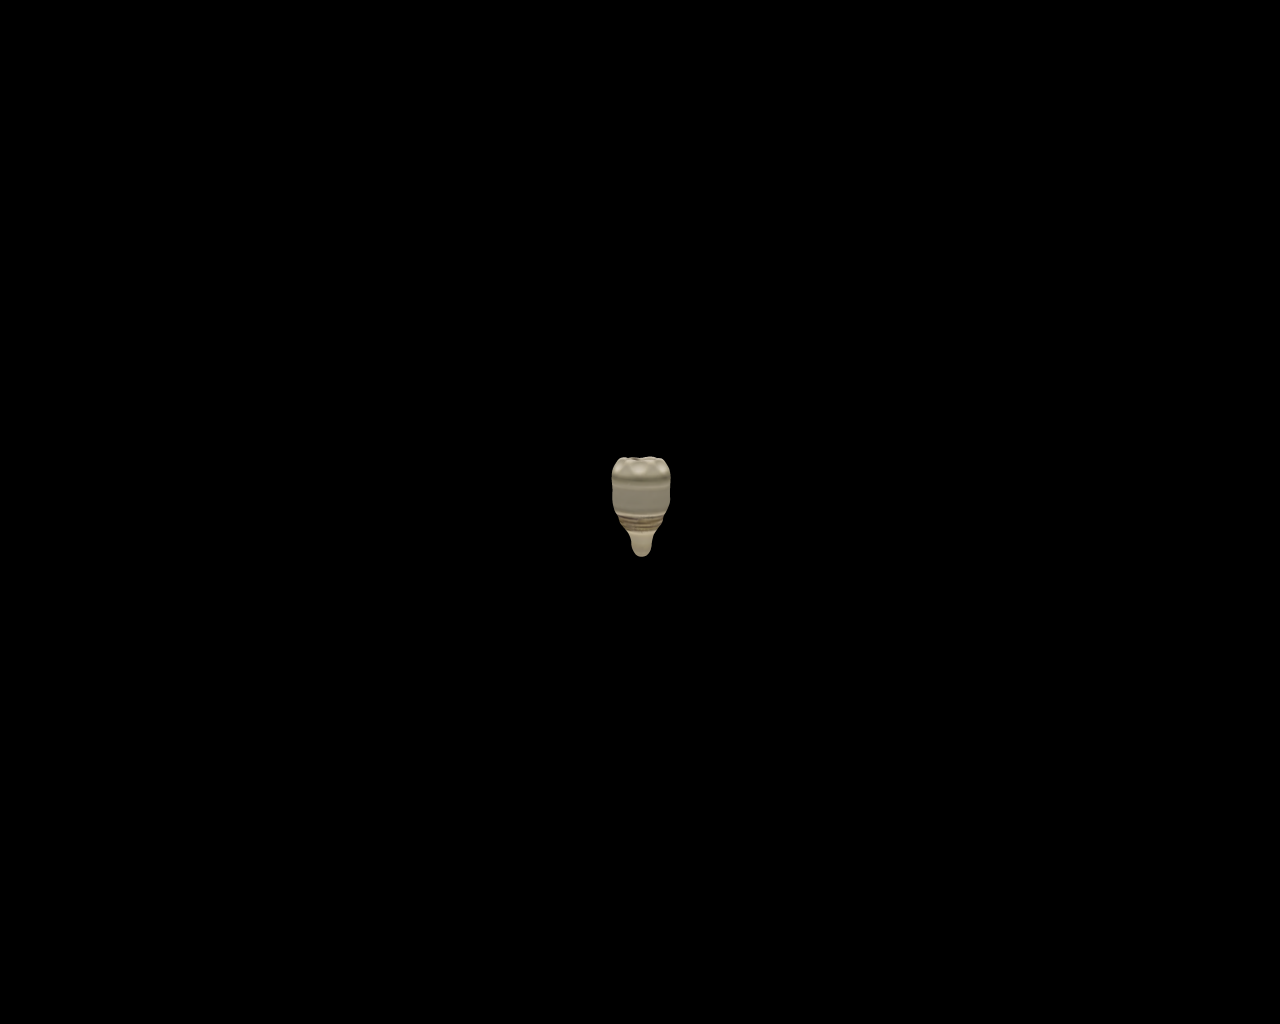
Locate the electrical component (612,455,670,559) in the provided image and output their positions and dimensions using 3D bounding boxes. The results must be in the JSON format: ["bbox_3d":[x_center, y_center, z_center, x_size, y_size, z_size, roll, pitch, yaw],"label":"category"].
[{"bbox_3d":[0.001,-0.003,0.650,0.035,0.061,0.035,0,10,0],"label":"electrical component"}]
